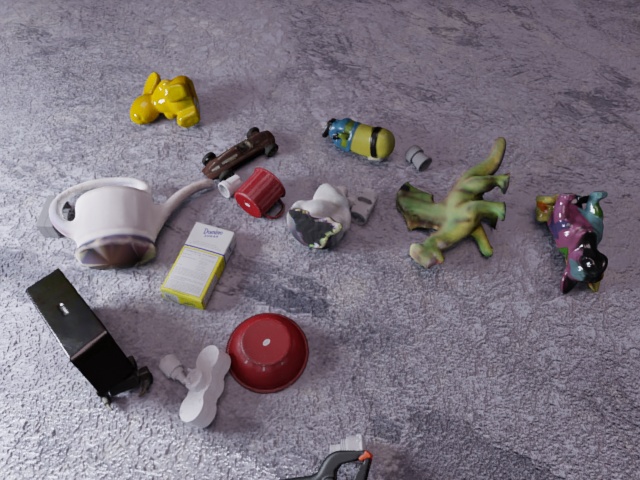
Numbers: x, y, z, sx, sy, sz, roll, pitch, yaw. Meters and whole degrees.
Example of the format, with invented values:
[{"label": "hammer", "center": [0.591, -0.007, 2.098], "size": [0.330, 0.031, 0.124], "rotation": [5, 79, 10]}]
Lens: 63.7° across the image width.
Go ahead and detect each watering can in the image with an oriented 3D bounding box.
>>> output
[{"label": "watering can", "center": [-0.393, -0.050, 1.110], "size": [0.348, 0.229, 0.101], "rotation": [-6, -33, -17]}]

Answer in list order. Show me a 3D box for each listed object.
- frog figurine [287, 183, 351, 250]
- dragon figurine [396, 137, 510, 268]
[{"label": "frog figurine", "center": [0.003, -0.058, 1.143], "size": [0.137, 0.120, 0.163], "rotation": [3, 30, 14]}, {"label": "dragon figurine", "center": [0.297, -0.097, 1.182], "size": [0.243, 0.420, 0.119], "rotation": [9, -36, 12]}]
